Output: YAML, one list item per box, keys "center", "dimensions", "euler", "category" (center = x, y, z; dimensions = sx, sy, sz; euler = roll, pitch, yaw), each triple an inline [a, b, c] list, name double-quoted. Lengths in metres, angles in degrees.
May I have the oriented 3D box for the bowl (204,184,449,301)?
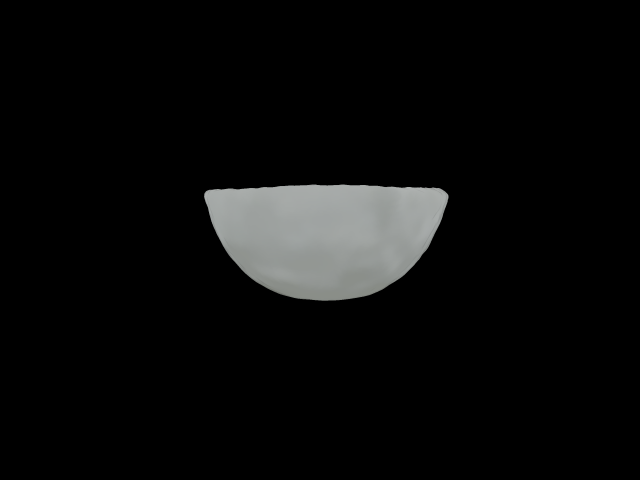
- center: [0.004, 0.001, 0.400]
  dimensions: [0.167, 0.075, 0.167]
  euler: [0, 3, 0]
  category: "bowl"
